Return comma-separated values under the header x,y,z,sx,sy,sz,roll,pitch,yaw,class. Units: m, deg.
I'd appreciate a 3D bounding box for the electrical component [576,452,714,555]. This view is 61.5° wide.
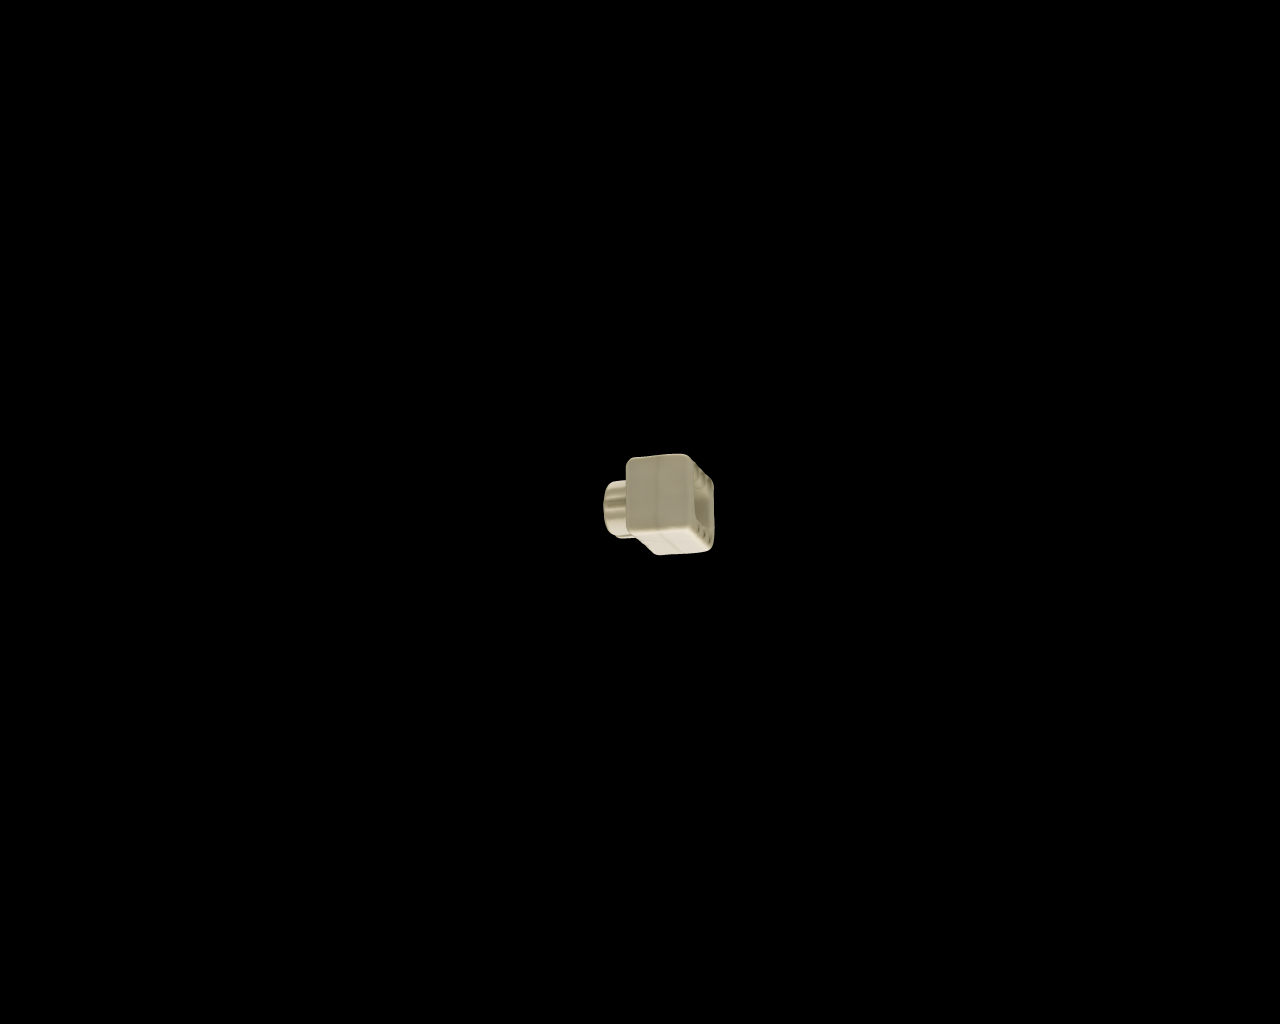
x,y,z,sx,sy,sz,roll,pitch,yaw,class
0.001,-0.003,0.650,0.077,0.047,0.065,-4,-14,15,electrical component
